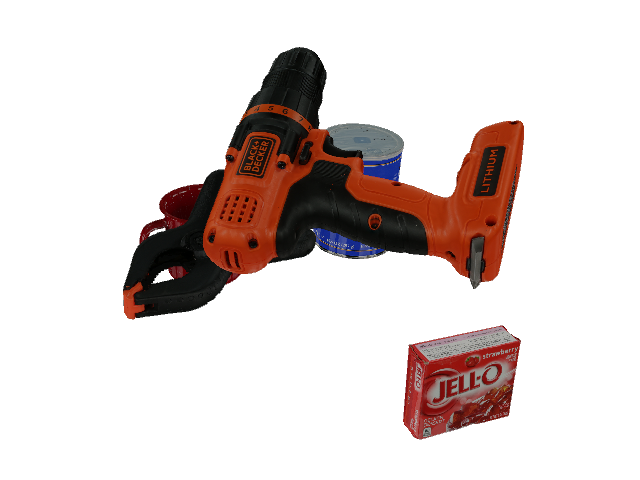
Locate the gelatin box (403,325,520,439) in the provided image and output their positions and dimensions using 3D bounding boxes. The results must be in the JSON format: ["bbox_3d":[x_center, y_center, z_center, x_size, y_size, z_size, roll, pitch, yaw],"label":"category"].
[{"bbox_3d":[0.111,0.112,0.842,0.089,0.073,0.030,-10,29,-23],"label":"gelatin box"}]

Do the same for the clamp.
[{"bbox_3d":[-0.102,0.003,0.892,0.171,0.039,0.120,-27,49,-31],"label":"clamp"}]

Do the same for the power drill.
[{"bbox_3d":[0.032,-0.049,0.688,0.188,0.184,0.057,7,-35,14],"label":"power drill"}]

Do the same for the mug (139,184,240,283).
[{"bbox_3d":[-0.132,-0.001,1.114,0.117,0.081,0.093,-12,31,-24],"label":"mug"}]

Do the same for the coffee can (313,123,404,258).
[{"bbox_3d":[0.046,-0.062,1.333,0.103,0.140,0.103,4,28,-2],"label":"coffee can"}]
